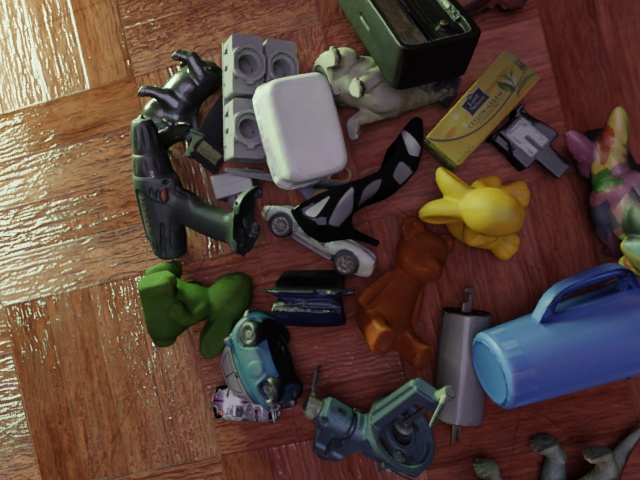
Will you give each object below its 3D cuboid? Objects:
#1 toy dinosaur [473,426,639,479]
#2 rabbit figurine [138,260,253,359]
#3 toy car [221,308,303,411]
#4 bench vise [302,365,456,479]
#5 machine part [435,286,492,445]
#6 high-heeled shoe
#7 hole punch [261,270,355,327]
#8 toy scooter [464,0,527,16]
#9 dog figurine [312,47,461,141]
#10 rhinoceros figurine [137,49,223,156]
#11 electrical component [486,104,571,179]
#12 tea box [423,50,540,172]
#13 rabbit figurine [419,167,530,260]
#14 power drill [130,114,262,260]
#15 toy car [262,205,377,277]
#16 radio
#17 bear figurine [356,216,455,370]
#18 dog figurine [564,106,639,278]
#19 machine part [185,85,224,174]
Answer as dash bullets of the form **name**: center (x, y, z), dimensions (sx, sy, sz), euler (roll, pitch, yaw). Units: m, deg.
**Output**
- **toy dinosaur**: center (0.339, 0.411, 0.801), dimensions (0.405, 0.131, 0.192), euler (-17, 101, 2)
- **rabbit figurine**: center (-0.189, 0.108, 0.859), dimensions (0.170, 0.121, 0.159), euler (-8, 93, -8)
- **toy car**: center (-0.099, 0.196, 0.841), dimensions (0.103, 0.109, 0.162), euler (-27, 69, 19)
- **bench vise**: center (0.097, 0.264, 0.799), dimensions (0.223, 0.129, 0.240), euler (38, 129, -2)
- **machine part**: center (0.219, 0.192, 0.827), dimensions (0.079, 0.079, 0.243), euler (4, 90, 7)
- **high-heeled shoe**: center (0.059, -0.102, 0.812), dimensions (0.145, 0.086, 0.248), euler (25, 75, -11)
- **hole punch**: center (-0.014, 0.101, 0.839), dimensions (0.142, 0.116, 0.092), euler (2, 99, 7)
- **toy scooter**: center (0.223, -0.397, 0.821), dimensions (0.184, 0.075, 0.135), euler (43, 95, 0)
- **dog figurine**: center (0.102, -0.254, 0.841), dimensions (0.190, 0.121, 0.172), euler (-22, 63, -21)
- **rhinoceros figurine**: center (-0.234, -0.217, 0.883), dimensions (0.112, 0.073, 0.190), euler (37, 93, -6)
- **electrical component**: center (0.326, -0.143, 0.824), dimensions (0.119, 0.048, 0.075), euler (40, 95, 4)
- **tea box**: center (0.238, -0.188, 0.810), dimensions (0.068, 0.098, 0.169), euler (43, 97, 5)
- **rabbit figurine**: center (0.234, -0.048, 0.775), dimensions (0.162, 0.173, 0.121), euler (24, 97, 2)
- **power drill**: center (-0.196, -0.065, 0.826), dimensions (0.207, 0.086, 0.231), euler (11, 118, 12)
- **toy car**: center (-0.002, -0.003, 0.852), dimensions (0.202, 0.073, 0.056), euler (31, 98, 5)
- **radio**: center (0.121, -0.324, 0.773), dimensions (0.131, 0.073, 0.230), euler (-14, 60, -16)
- **bear figurine**: center (0.143, 0.075, 0.814), dimensions (0.120, 0.132, 0.195), euler (29, 100, -30)
- **dog figurine**: center (0.431, -0.071, 0.753), dimensions (0.108, 0.191, 0.219), euler (-27, 103, 13)
- **machine part**: center (-0.164, -0.181, 0.875), dimensions (0.039, 0.084, 0.139), euler (21, 83, 39)
